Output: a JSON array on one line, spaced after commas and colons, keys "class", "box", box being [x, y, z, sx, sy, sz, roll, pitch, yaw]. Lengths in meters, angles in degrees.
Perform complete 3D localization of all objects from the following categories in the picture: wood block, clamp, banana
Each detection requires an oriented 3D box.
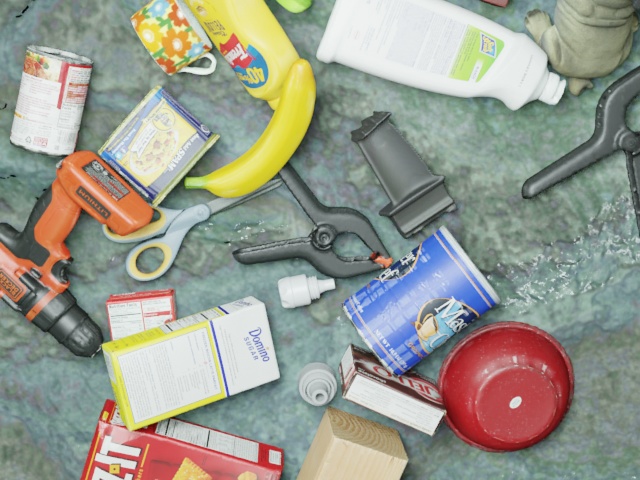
[{"class": "wood block", "box": [0.014, 0.308, 1.209, 0.090, 0.090, 0.206, 21, 101, -9]}, {"class": "clamp", "box": [-0.008, 0.001, 1.161, 0.171, 0.039, 0.120, 31, 102, -10]}, {"class": "banana", "box": [-0.055, -0.101, 1.090, 0.069, 0.037, 0.198, 19, 128, -41]}, {"class": "clamp", "box": [0.338, -0.098, 1.158, 0.164, 0.036, 0.210, 29, 99, -10]}]

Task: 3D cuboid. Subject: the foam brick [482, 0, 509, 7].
[{"class": "foam brick", "box": [0.176, -0.284, 1.097, 0.053, 0.051, 0.078, 18, 102, -8]}]

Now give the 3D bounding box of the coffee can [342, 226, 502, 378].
[{"class": "coffee can", "box": [0.109, 0.066, 1.150, 0.140, 0.103, 0.103, -38, 103, 6]}]

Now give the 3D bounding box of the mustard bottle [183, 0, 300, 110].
[{"class": "mustard bottle", "box": [-0.071, -0.202, 1.077, 0.058, 0.096, 0.191, -46, 118, -21]}]

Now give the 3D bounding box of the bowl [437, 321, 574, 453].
[{"class": "bowl", "box": [0.216, 0.176, 1.207, 0.162, 0.055, 0.162, -1, 103, -3]}]

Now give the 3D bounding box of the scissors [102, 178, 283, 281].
[{"class": "scissors", "box": [-0.134, -0.010, 1.159, 0.201, 0.016, 0.096, -6, 97, -3]}]

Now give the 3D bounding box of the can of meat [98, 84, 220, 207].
[{"class": "can of meat", "box": [-0.169, -0.099, 1.115, 0.084, 0.057, 0.102, 42, 90, -9]}]

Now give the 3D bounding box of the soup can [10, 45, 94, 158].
[{"class": "soup can", "box": [-0.276, -0.142, 1.096, 0.068, 0.068, 0.102, 13, 103, -7]}]

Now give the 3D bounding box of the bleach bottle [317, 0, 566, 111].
[{"class": "bleach bottle", "box": [0.130, -0.190, 1.102, 0.250, 0.068, 0.103, 21, 102, -5]}]

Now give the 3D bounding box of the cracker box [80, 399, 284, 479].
[{"class": "cracker box", "box": [-0.165, 0.292, 1.204, 0.213, 0.072, 0.164, 17, 102, -6]}]

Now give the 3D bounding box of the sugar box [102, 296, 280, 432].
[{"class": "sugar box", "box": [-0.137, 0.131, 1.154, 0.176, 0.048, 0.093, -17, 107, -23]}]

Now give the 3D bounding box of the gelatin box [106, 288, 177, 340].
[{"class": "gelatin box", "box": [-0.193, 0.101, 1.178, 0.073, 0.030, 0.089, -6, 104, -1]}]

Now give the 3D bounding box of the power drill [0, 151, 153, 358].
[{"class": "power drill", "box": [-0.260, 0.014, 1.114, 0.184, 0.057, 0.188, 44, 113, -6]}]

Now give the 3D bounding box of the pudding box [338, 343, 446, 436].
[{"class": "pudding box", "box": [0.078, 0.164, 1.178, 0.113, 0.090, 0.039, 22, 102, -8]}]
